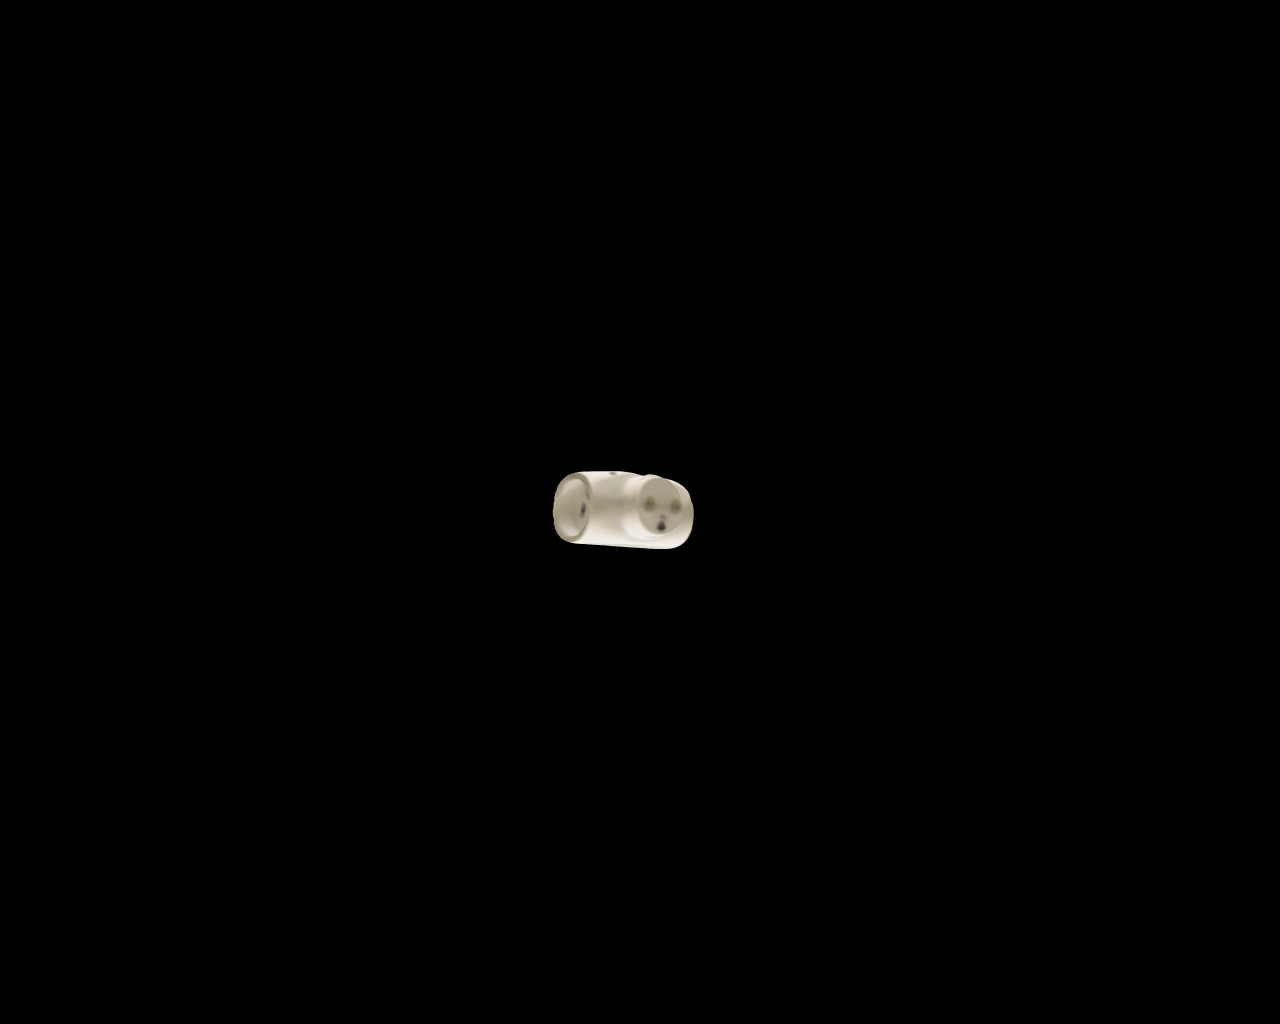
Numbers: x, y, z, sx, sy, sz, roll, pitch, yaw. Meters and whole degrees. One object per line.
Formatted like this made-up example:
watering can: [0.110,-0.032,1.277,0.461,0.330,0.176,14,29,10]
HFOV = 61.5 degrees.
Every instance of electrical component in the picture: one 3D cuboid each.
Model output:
electrical component: [0.001,-0.003,0.650,0.077,0.043,0.079,5,-9,-36]
